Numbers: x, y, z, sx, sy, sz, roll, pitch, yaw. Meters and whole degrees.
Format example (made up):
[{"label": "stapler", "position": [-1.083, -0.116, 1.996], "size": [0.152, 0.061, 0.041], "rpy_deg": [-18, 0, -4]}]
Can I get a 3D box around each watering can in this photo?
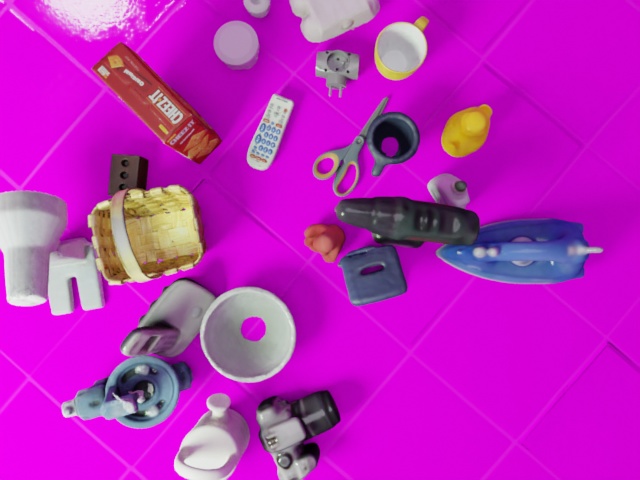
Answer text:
[{"label": "watering can", "position": [-0.183, 0.347, 0.957], "size": [0.101, 0.194, 0.173], "rpy_deg": [-11, 88, 1]}]

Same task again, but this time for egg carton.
[{"label": "egg carton", "position": [0.027, -0.426, 1.035], "size": [0.150, 0.069, 0.107], "rpy_deg": [-26, 88, 1]}]

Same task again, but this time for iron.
[{"label": "iron", "position": [0.338, 0.021, 0.980], "size": [0.258, 0.141, 0.119], "rpy_deg": [-2, 88, 1]}]

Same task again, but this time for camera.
[{"label": "camera", "position": [-0.029, 0.334, 1.000], "size": [0.137, 0.101, 0.143], "rpy_deg": [-24, 88, 1]}]

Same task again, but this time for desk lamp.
[{"label": "desk lamp", "position": [-0.458, 0.029, 0.963], "size": [0.118, 0.213, 0.203], "rpy_deg": [-10, 88, 1]}]

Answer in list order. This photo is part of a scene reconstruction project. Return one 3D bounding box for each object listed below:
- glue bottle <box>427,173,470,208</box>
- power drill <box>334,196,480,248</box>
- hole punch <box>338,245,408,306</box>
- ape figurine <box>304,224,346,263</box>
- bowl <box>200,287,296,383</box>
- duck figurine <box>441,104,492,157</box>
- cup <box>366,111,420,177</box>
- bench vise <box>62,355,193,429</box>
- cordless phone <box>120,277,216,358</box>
[{"label": "glue bottle", "position": [0.225, -0.082, 0.969], "size": [0.037, 0.173, 0.078], "rpy_deg": [-31, 88, 1]}, {"label": "power drill", "position": [0.138, -0.029, 0.952], "size": [0.229, 0.208, 0.076], "rpy_deg": [6, 88, 2]}, {"label": "hole punch", "position": [0.091, 0.061, 1.010], "size": [0.108, 0.091, 0.101], "rpy_deg": [-15, 88, 1]}, {"label": "ape figurine", "position": [0.009, 0.004, 1.013], "size": [0.076, 0.092, 0.078], "rpy_deg": [-19, 88, 1]}, {"label": "bowl", "position": [-0.122, 0.164, 1.020], "size": [0.167, 0.074, 0.167], "rpy_deg": [0, 88, 1]}, {"label": "duck figurine", "position": [0.264, -0.198, 1.015], "size": [0.077, 0.086, 0.104], "rpy_deg": [43, 90, 2]}, {"label": "cup", "position": [0.121, -0.160, 1.013], "size": [0.091, 0.095, 0.118], "rpy_deg": [26, 89, 2]}, {"label": "bench vise", "position": [-0.330, 0.275, 0.950], "size": [0.207, 0.219, 0.121], "rpy_deg": [-32, 88, 1]}, {"label": "cordless phone", "position": [-0.258, 0.136, 0.969], "size": [0.094, 0.185, 0.147], "rpy_deg": [34, 90, 2]}]
